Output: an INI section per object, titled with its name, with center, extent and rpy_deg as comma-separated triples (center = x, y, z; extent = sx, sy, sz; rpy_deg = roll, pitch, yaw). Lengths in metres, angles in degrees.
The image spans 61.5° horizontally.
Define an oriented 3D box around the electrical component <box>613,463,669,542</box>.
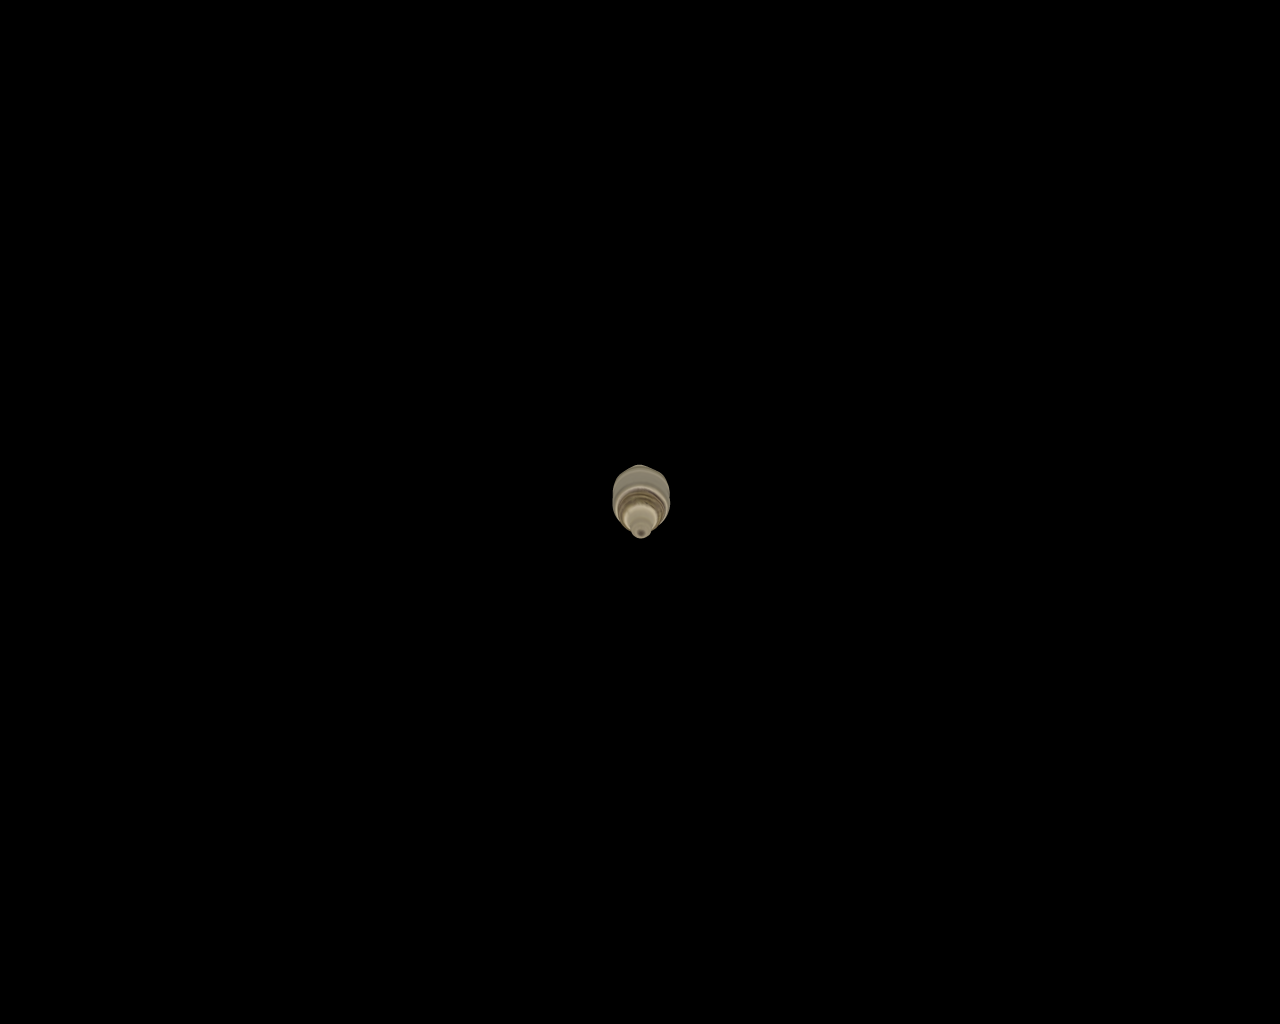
[electrical component]
center = 0.001, -0.003, 0.650
extent = 0.035, 0.035, 0.061
rpy_deg = 0, 30, 0
